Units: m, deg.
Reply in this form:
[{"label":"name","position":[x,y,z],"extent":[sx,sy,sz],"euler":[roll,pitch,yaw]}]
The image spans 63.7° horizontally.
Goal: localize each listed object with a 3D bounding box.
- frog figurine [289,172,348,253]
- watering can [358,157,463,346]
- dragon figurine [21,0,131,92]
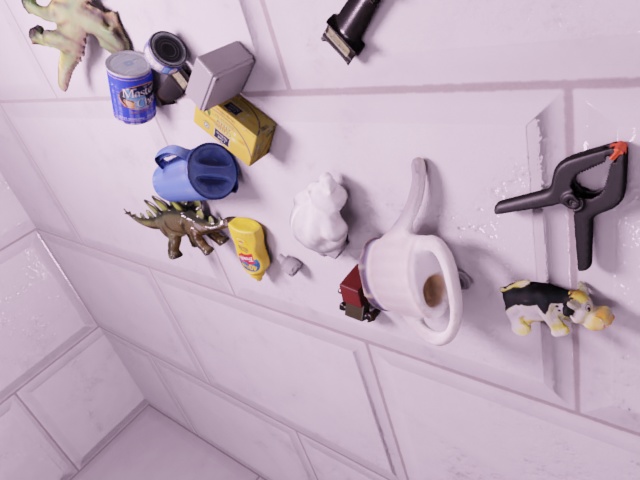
[{"label":"frog figurine","position":[0.003,-0.053,1.044],"extent":[0.139,0.123,0.156],"euler":[56,159,22]},{"label":"watering can","position":[0.164,0.027,0.966],"extent":[0.223,0.105,0.346],"euler":[-5,99,57]},{"label":"dragon figurine","position":[-0.564,-0.487,1.236],"extent":[0.244,0.125,0.400],"euler":[29,142,11]}]
